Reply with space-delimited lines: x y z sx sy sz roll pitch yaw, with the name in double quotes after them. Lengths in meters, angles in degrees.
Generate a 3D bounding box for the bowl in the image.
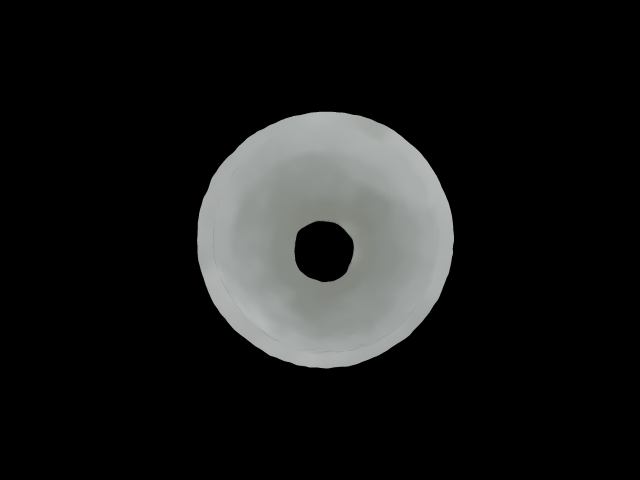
0.004 0.001 0.400 0.167 0.075 0.167 0 81 0 "bowl"
